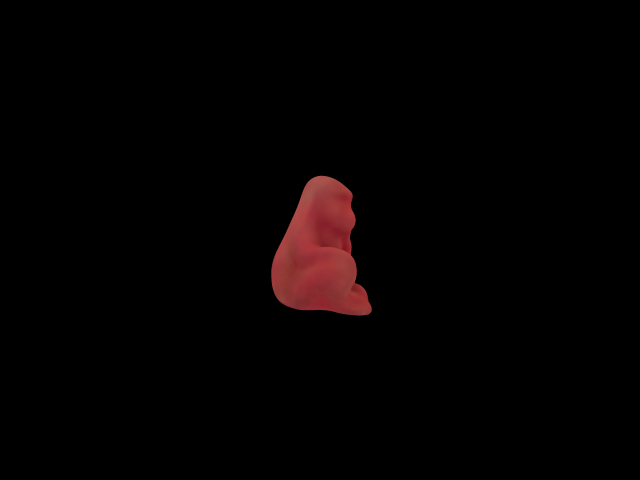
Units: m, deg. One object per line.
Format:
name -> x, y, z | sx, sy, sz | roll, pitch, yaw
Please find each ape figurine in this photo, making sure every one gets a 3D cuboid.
ape figurine -> 0.004, 0.001, 0.400 | 0.076, 0.092, 0.078 | 3, 7, 22
